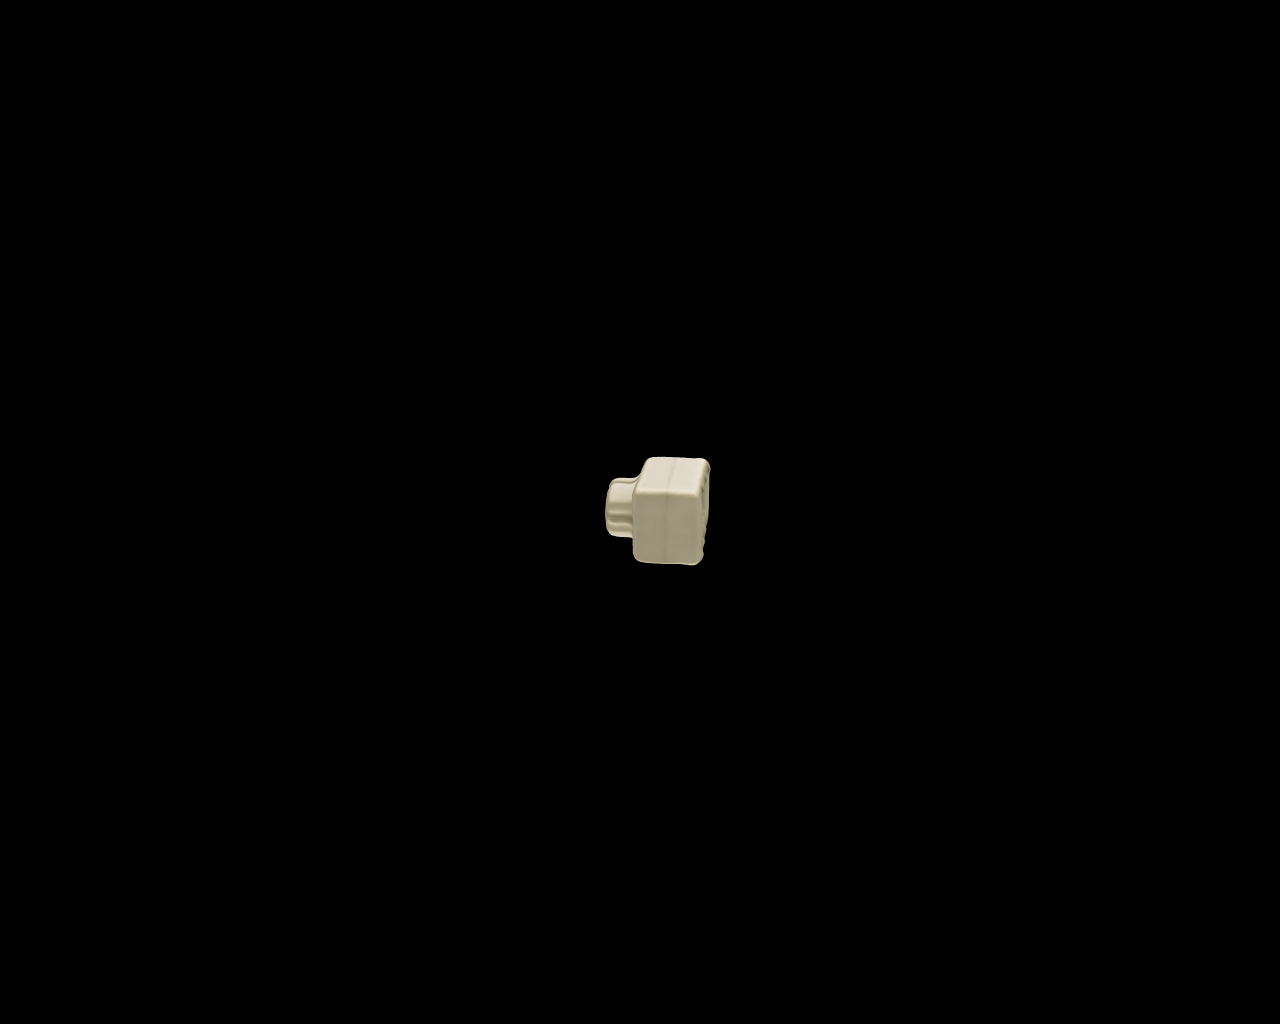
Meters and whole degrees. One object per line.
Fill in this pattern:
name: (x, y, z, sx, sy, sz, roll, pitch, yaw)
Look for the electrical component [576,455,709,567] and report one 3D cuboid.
electrical component: (0.001, -0.003, 0.650, 0.077, 0.047, 0.066, 3, 22, 7)
